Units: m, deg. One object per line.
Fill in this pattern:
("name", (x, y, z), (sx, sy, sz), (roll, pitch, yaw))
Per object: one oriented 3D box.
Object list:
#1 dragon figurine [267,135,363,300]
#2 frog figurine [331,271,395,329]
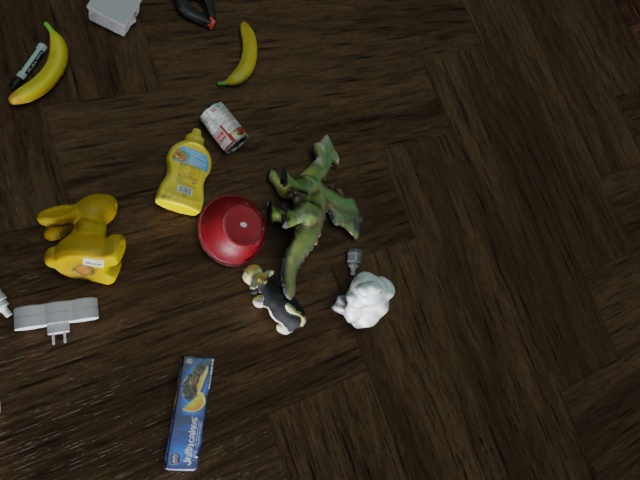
("dragon figurine", (0.004, -0.059, 1.175), (0.242, 0.120, 0.417), (7, 66, -30))
("frog figurine", (0.110, 0.127, 1.130), (0.138, 0.157, 0.123), (-24, 86, -26))
